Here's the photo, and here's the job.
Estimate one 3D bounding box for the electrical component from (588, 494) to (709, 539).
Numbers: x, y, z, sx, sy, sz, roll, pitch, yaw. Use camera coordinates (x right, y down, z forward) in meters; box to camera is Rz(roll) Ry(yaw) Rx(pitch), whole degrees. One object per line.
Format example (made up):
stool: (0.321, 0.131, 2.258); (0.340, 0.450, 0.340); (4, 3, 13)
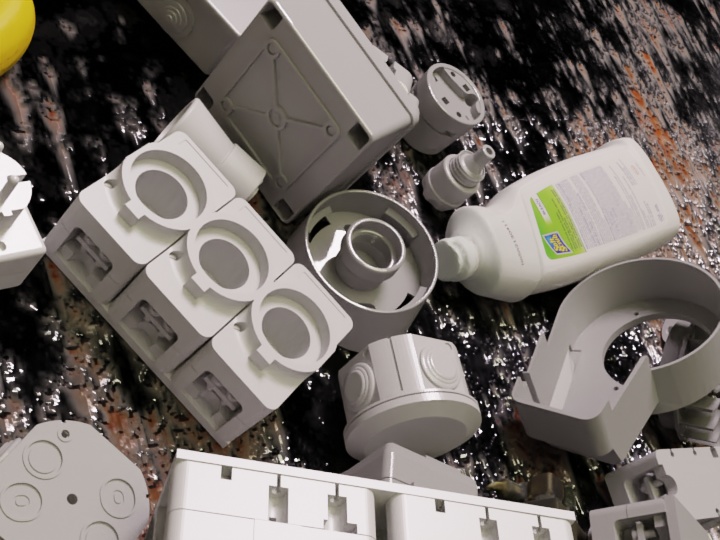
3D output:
electrical component: (0.183, 0.226, 0.653); (0.089, 0.062, 0.150); (43, 38, -49)

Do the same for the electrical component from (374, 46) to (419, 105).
electrical component: (0.002, -0.117, 0.758); (0.078, 0.058, 0.057); (34, 42, -18)

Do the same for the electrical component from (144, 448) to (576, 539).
electrical component: (-0.005, 0.150, 0.490); (0.186, 0.105, 0.060); (12, 44, -14)

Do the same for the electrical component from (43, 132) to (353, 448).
electrical component: (-0.086, 0.007, 0.594); (0.150, 0.062, 0.089); (48, 42, -3)

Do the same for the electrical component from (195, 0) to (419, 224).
electrical component: (-0.035, -0.104, 0.680); (0.056, 0.109, 0.108); (-32, 85, -45)

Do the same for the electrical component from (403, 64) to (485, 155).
electrical component: (0.059, -0.120, 0.816); (0.055, 0.047, 0.055); (22, 50, -28)

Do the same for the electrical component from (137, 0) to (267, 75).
electrical component: (-0.098, -0.189, 0.729); (0.099, 0.048, 0.099); (47, 42, -4)

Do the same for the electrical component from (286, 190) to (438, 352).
electrical component: (0.000, 0.000, 0.689); (0.099, 0.064, 0.099); (12, 56, -18)

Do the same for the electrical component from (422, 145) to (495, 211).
electrical component: (0.074, -0.070, 0.784); (0.035, 0.061, 0.035); (22, 50, -28)

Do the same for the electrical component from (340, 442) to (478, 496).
electrical component: (0.019, 0.133, 0.570); (0.062, 0.096, 0.061); (28, 44, -23)

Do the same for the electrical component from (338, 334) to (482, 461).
electrical component: (0.027, 0.078, 0.629); (0.080, 0.080, 0.051); (14, 48, -34)

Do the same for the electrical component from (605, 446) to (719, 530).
electrical component: (0.221, 0.158, 0.755); (0.089, 0.056, 0.050); (5, 59, -38)

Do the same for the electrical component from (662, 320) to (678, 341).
electrical component: (0.284, 0.057, 0.887); (0.055, 0.045, 0.045); (33, 45, -18)

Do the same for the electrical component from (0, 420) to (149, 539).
electrical component: (-0.139, 0.111, 0.484); (0.080, 0.051, 0.080); (22, 50, -28)

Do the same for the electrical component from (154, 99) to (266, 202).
electrical component: (-0.090, -0.067, 0.658); (0.065, 0.044, 0.044); (42, 43, -16)

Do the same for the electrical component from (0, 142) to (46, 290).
electrical component: (-0.186, -0.033, 0.525); (0.047, 0.077, 0.065); (-16, 73, -45)
